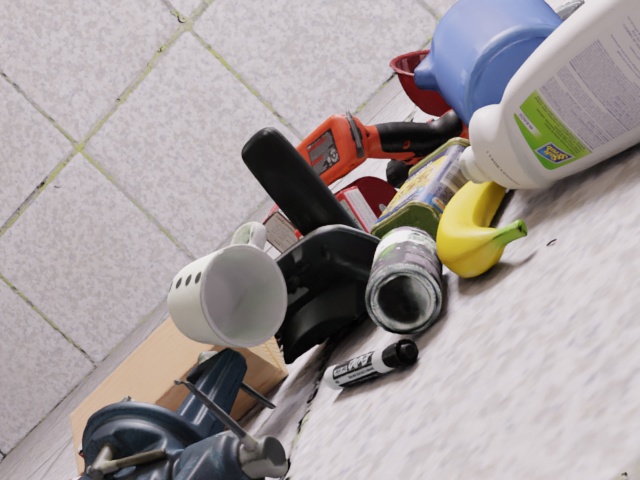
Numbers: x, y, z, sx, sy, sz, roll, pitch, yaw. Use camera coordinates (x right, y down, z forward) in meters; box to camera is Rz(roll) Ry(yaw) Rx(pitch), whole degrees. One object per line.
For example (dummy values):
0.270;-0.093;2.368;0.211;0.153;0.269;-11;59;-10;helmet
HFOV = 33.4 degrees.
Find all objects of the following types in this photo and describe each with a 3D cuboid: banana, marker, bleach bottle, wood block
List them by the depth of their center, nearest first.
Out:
0.172;-0.101;0.712;0.068;0.102;0.251;-44;6;-34;bleach bottle
0.036;0.090;0.769;0.020;0.020;0.121;-50;8;-29;marker
0.119;-0.010;0.805;0.070;0.037;0.197;-26;13;11;banana
-0.141;0.153;1.046;0.206;0.090;0.091;-44;35;13;wood block

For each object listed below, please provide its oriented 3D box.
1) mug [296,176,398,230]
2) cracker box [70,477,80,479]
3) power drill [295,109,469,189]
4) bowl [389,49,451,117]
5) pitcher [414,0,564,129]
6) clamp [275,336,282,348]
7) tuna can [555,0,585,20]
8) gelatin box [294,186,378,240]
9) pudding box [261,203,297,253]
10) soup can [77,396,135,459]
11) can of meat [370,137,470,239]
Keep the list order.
0.037;-0.002;1.057;0.082;0.093;0.117;-33;44;42;mug
-0.271;0.266;0.909;0.164;0.072;0.213;-17;-2;12;cracker box
0.069;-0.090;1.107;0.187;0.057;0.185;-11;-15;-32;power drill
0.159;-0.175;1.207;0.162;0.055;0.162;-2;22;0;bowl
0.177;-0.147;0.917;0.149;0.145;0.243;-57;8;16;pitcher
-0.031;0.064;1.221;0.165;0.036;0.209;-40;12;42;clamp
0.254;-0.224;1.151;0.086;0.033;0.086;-33;12;8;tuna can
0.028;0.007;0.998;0.073;0.089;0.030;-41;-13;36;gelatin box
-0.007;0.001;1.134;0.039;0.113;0.090;-48;5;24;pudding box
-0.154;0.195;0.940;0.068;0.102;0.068;-45;7;7;soup can
0.099;-0.031;0.938;0.083;0.057;0.102;-53;9;-31;can of meat
